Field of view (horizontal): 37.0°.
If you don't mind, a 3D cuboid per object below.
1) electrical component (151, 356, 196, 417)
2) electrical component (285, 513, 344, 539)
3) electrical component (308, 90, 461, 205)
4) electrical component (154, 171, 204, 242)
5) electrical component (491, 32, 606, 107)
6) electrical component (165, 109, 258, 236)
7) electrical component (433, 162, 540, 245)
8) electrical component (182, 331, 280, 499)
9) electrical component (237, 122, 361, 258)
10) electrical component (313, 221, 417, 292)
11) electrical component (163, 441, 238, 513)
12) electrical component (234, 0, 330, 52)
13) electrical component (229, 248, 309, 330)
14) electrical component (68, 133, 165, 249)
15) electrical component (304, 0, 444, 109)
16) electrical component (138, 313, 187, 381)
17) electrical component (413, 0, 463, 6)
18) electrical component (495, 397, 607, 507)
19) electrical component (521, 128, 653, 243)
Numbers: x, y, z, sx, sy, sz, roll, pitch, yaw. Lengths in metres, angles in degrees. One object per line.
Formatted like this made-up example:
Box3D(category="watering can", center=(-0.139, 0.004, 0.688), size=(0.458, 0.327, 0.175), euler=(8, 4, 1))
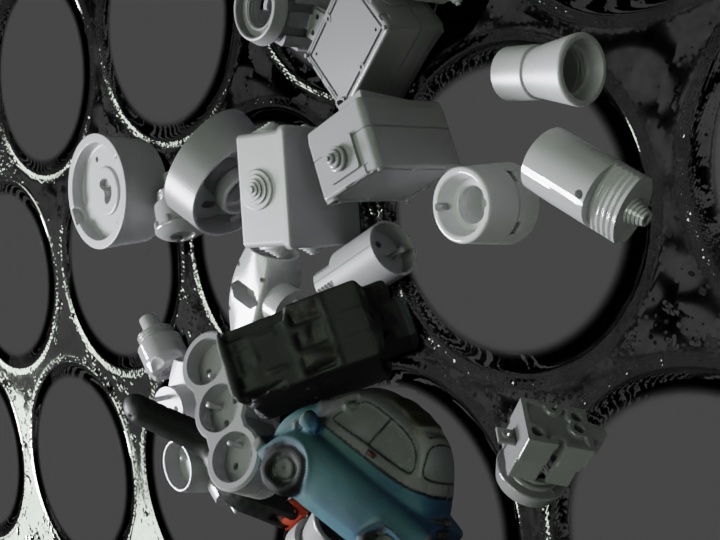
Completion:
Box3D(category="electrical component", center=(-0.156, 0.119, 0.954), size=(0.044, 0.079, 0.077), euler=(2, 95, 38))
Box3D(category="electrical component", center=(-0.030, 0.212, 0.853), size=(0.055, 0.045, 0.045), euler=(-50, 59, 38))
Box3D(category="electrical component", center=(0.011, -0.084, 0.740), size=(0.062, 0.096, 0.061), euler=(-30, 72, 45))
Box3D(category="electrical component", center=(-0.165, -0.059, 0.974), size=(0.048, 0.048, 0.062), euler=(-31, 65, 45))
Box3D(category="electrical component", center=(0.114, -0.123, 0.667), size=(0.065, 0.044, 0.044), euler=(9, 101, 52))
Box3D(category="electrical component", center=(-0.113, -0.079, 0.879), size=(0.064, 0.099, 0.099), euler=(42, 123, 29))
Box3D(category="electrical component", center=(0.081, -0.043, 0.704), size=(0.055, 0.047, 0.055), euler=(6, 98, 47))
Box3D(category="electrical component", center=(-0.089, 0.118, 0.856), size=(0.052, 0.074, 0.138), euler=(-35, 55, 19))
Box3D(category="electrical component", center=(-0.046, -0.060, 0.805), size=(0.048, 0.100, 0.099), euler=(-2, 92, 35))
Box3D(category="electrical component", center=(0.000, 0.000, 0.800), size=(0.081, 0.043, 0.043), euler=(-34, 70, 44))
Box3D(category="electrical component", center=(-0.116, 0.174, 0.918), size=(0.079, 0.077, 0.043), euler=(52, 129, 30))
Box3D(category="electrical component", center=(-0.060, -0.202, 0.835), size=(0.078, 0.057, 0.058), euler=(38, 120, 38))
Box3D(category="electrical component", center=(-0.067, 0.026, 0.875), size=(0.079, 0.043, 0.077), euler=(32, 116, 41))
Box3D(category="electrical component", center=(-0.224, -0.075, 1.023), size=(0.108, 0.060, 0.108), euler=(6, 98, 47))
Box3D(category="electrical component", center=(0.009, -0.158, 0.766), size=(0.061, 0.061, 0.096), euler=(58, 139, 26))
Box3D(category="electrical component", center=(-0.189, 0.070, 1.012), size=(0.043, 0.043, 0.062), euler=(-51, 57, 37))
Box3D(category="electrical component", center=(0.048, -0.221, 0.712), size=(0.062, 0.061, 0.096), euler=(-20, 79, 47))
Box3D(category="electrical component", center=(0.115, 0.116, 0.680), size=(0.048, 0.066, 0.055), euler=(-92, 18, -53))
Box3D(category="electrical component", center=(0.140, -0.049, 0.643), size=(0.081, 0.043, 0.043), euler=(39, 121, 38))
